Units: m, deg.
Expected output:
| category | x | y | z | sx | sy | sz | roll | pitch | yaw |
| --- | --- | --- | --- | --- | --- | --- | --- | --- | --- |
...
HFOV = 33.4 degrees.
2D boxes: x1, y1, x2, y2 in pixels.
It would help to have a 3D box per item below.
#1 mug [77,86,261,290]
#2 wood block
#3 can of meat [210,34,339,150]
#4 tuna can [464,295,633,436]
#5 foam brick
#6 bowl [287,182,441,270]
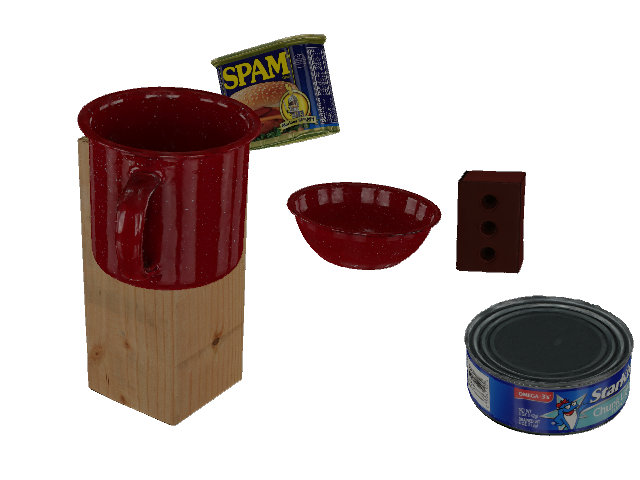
| category | x | y | z | sx | sy | sz | roll | pitch | yaw |
| --- | --- | --- | --- | --- | --- | --- | --- | --- | --- |
| mug | -0.081 | -0.021 | 0.551 | 0.093 | 0.081 | 0.117 | 7 | 28 | 3 |
| wood block | -0.115 | 0.019 | 0.799 | 0.090 | 0.206 | 0.090 | 18 | 28 | 29 |
| can of meat | -0.038 | -0.125 | 0.923 | 0.102 | 0.084 | 0.057 | -10 | 3 | 32 |
| tuna can | 0.119 | 0.065 | 0.561 | 0.086 | 0.034 | 0.086 | -4 | 27 | 2 |
| foam brick | 0.141 | -0.016 | 0.883 | 0.053 | 0.078 | 0.051 | 2 | 15 | 14 |
| bowl | 0.044 | -0.011 | 1.120 | 0.162 | 0.055 | 0.162 | 3 | 21 | -1 |
